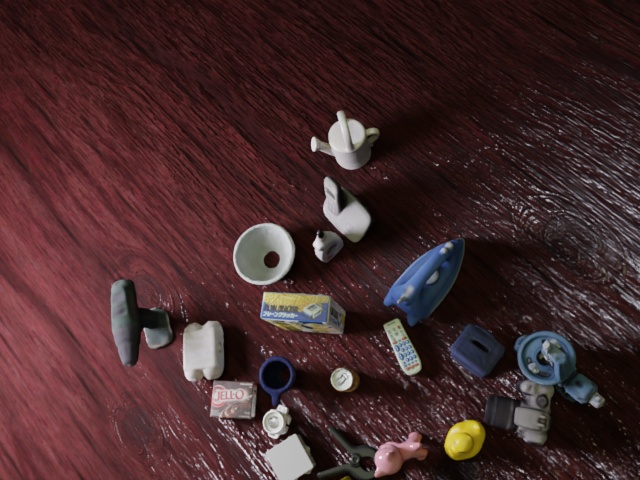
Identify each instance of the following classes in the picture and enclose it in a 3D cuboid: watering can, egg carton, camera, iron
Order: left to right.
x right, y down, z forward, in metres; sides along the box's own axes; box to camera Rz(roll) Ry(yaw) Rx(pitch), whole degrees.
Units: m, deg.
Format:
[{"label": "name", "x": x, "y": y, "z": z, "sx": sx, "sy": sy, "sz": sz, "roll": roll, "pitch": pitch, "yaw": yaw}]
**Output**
[{"label": "egg carton", "x": -0.299, "y": 0.287, "z": 1.482, "sx": 0.107, "sy": 0.069, "sz": 0.150, "roll": -9, "pitch": 73, "yaw": 9}, {"label": "watering can", "x": 0.066, "y": -0.263, "z": 1.497, "sx": 0.173, "sy": 0.194, "sz": 0.100, "roll": -34, "pitch": 70, "yaw": 1}, {"label": "iron", "x": 0.266, "y": 0.077, "z": 1.385, "sx": 0.118, "sy": 0.142, "sz": 0.258, "roll": 38, "pitch": 85, "yaw": 19}, {"label": "camera", "x": 0.444, "y": 0.377, "z": 1.283, "sx": 0.136, "sy": 0.101, "sz": 0.143, "roll": 9, "pitch": 76, "yaw": 14}]

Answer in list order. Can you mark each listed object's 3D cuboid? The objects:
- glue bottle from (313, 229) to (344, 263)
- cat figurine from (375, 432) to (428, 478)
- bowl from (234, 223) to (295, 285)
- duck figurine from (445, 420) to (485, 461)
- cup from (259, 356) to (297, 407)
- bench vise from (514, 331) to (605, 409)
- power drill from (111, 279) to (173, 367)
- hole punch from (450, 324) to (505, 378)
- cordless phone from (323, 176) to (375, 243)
[{"label": "glue bottle", "x": 0.013, "y": 0.005, "z": 1.442, "sx": 0.037, "sy": 0.173, "sz": 0.078, "roll": 39, "pitch": 85, "yaw": 19}, {"label": "cat figurine", "x": 0.177, "y": 0.488, "z": 1.298, "sx": 0.127, "sy": 0.118, "sz": 0.067, "roll": -25, "pitch": 71, "yaw": 4}, {"label": "bowl", "x": -0.139, "y": 0.044, "z": 1.515, "sx": 0.167, "sy": 0.075, "sz": 0.167, "roll": -3, "pitch": 74, "yaw": 11}, {"label": "duck figurine", "x": 0.328, "y": 0.454, "z": 1.293, "sx": 0.104, "sy": 0.086, "sz": 0.077, "roll": -41, "pitch": 70, "yaw": -2}, {"label": "cup", "x": -0.094, "y": 0.349, "z": 1.408, "sx": 0.091, "sy": 0.095, "sz": 0.118, "roll": -2, "pitch": 74, "yaw": 12}, {"label": "bench vise", "x": 0.527, "y": 0.268, "z": 1.234, "sx": 0.207, "sy": 0.220, "sz": 0.121, "roll": 23, "pitch": 80, "yaw": 17}, {"label": "power drill", "x": -0.459, "y": 0.219, "z": 1.461, "sx": 0.075, "sy": 0.209, "sz": 0.229, "roll": -23, "pitch": 71, "yaw": 5}, {"label": "hole punch", "x": 0.367, "y": 0.255, "z": 1.340, "sx": 0.108, "sy": 0.091, "sz": 0.101, "roll": 35, "pitch": 84, "yaw": 19}, {"label": "cordless phone", "x": 0.064, "y": -0.083, "z": 1.450, "sx": 0.094, "sy": 0.185, "sz": 0.147, "roll": -46, "pitch": 70, "yaw": -3}]
